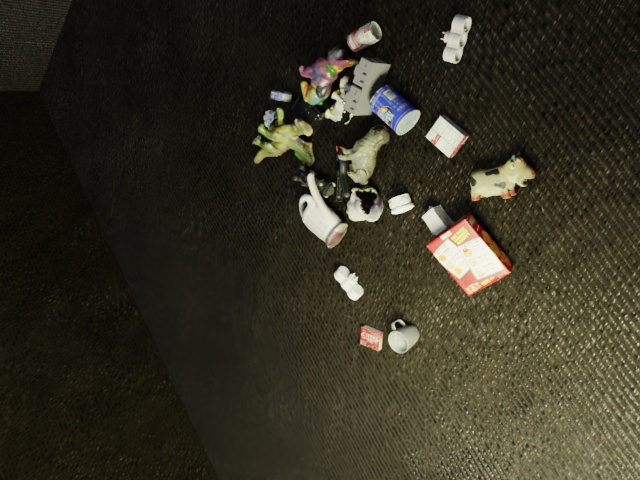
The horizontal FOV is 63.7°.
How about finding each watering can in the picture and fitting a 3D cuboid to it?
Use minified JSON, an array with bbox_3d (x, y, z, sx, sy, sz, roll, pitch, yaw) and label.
[{"bbox_3d":[0.006,-0.097,1.936,0.226,0.105,0.340,43,157,15],"label":"watering can"}]

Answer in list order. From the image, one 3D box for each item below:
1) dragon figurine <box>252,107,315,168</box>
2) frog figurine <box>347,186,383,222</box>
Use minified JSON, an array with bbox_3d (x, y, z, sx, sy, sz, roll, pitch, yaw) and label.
[{"bbox_3d":[-0.133,-0.363,2.035,0.243,0.124,0.402,40,149,5],"label":"dragon figurine"},{"bbox_3d":[0.163,-0.120,1.876,0.138,0.124,0.156,44,162,14],"label":"frog figurine"}]
